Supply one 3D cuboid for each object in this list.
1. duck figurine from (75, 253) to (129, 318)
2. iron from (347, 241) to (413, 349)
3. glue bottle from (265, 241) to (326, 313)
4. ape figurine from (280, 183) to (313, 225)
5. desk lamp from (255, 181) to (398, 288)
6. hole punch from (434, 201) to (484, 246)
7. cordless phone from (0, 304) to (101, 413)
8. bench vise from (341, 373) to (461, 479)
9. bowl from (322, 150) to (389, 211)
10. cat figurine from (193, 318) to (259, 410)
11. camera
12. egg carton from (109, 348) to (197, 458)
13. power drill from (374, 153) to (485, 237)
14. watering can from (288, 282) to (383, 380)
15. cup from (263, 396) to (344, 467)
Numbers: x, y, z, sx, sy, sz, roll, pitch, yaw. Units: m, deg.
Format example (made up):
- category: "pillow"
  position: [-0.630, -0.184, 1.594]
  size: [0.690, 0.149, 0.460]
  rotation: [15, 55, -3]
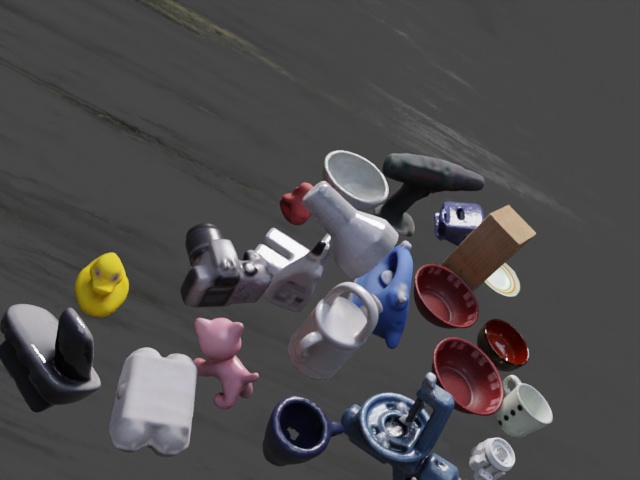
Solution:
- category: "duck figurine"
  position: [-0.324, 0.054, 0.867]
  size: [0.078, 0.086, 0.104]
  rotation: [18, 43, -19]
- category: "iron"
  position: [0.140, 0.077, 1.123]
  size: [0.119, 0.141, 0.258]
  rotation: [28, 41, -9]
- category: "glue bottle"
  position: [-0.031, 0.058, 0.998]
  size: [0.078, 0.173, 0.037]
  rotation: [24, 41, -13]
- category: "ape figurine"
  position: [-0.039, -0.082, 1.191]
  size: [0.078, 0.092, 0.076]
  rotation: [20, 42, -18]
- category: "desk lamp"
  position: [0.010, 0.004, 1.048]
  size: [0.203, 0.213, 0.118]
  rotation: [33, 40, -3]
- category: "hole punch"
  position: [0.345, -0.047, 1.425]
  size: [0.101, 0.091, 0.108]
  rotation: [23, 42, -14]
- category: "cordless phone"
  position: [-0.332, 0.119, 0.721]
  size: [0.147, 0.185, 0.094]
  rotation: [46, 41, 12]
- category: "bench vise"
  position: [0.157, 0.292, 0.867]
  size: [0.207, 0.219, 0.121]
  rotation: [31, 40, -6]
- category: "bowl"
  position: [0.071, -0.124, 1.320]
  size: [0.168, 0.074, 0.167]
  rotation: [19, 43, -19]
- category: "cat figurine"
  position: [-0.139, 0.172, 0.857]
  size: [0.127, 0.117, 0.067]
  rotation: [48, 42, 14]
- category: "camera"
  position: [-0.167, 0.034, 0.983]
  size: [0.144, 0.100, 0.136]
  rotation: [0, 51, -34]
- category: "egg carton"
  position: [-0.226, 0.221, 0.786]
  size: [0.107, 0.069, 0.150]
  rotation: [16, 44, -22]
- category: "power drill"
  position: [0.228, -0.106, 1.309]
  size: [0.230, 0.208, 0.075]
  rotation: [18, 43, -19]
- category: "watering can"
  position: [0.034, 0.138, 0.950]
  size: [0.101, 0.194, 0.173]
  rotation: [37, 40, 1]
- category: "cup"
  position: [-0.033, 0.289, 0.836]
  size: [0.118, 0.095, 0.091]
  rotation: [9, 47, -28]
